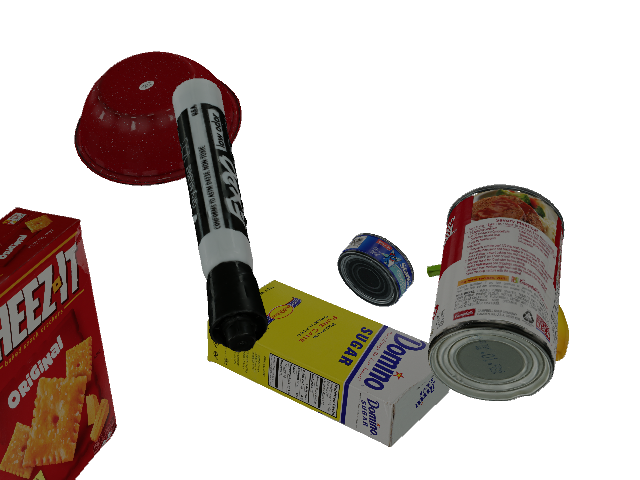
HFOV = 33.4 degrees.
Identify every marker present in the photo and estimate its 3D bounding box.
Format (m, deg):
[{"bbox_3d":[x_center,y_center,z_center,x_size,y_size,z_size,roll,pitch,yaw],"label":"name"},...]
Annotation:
[{"bbox_3d":[-0.036,-0.012,0.370,0.020,0.121,0.020,-8,-42,-8],"label":"marker"}]

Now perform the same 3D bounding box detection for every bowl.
[{"bbox_3d":[-0.157,-0.126,0.997,0.162,0.162,0.055,0,-41,8],"label":"bowl"}]

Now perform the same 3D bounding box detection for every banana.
[{"bbox_3d":[0.191,0.060,1.061,0.069,0.037,0.198,-33,36,-17],"label":"banana"}]

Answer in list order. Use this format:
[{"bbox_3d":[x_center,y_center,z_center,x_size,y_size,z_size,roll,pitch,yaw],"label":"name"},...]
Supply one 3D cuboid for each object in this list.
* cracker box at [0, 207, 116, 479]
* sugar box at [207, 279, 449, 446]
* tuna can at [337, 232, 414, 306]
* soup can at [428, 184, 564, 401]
[{"bbox_3d":[-0.237,0.107,0.830,0.072,0.214,0.164,9,32,20],"label":"cracker box"},{"bbox_3d":[0.006,0.091,0.841,0.176,0.048,0.093,18,30,30],"label":"sugar box"},{"bbox_3d":[0.062,0.035,1.223,0.086,0.086,0.033,0,39,47],"label":"tuna can"},{"bbox_3d":[0.098,0.029,0.588,0.068,0.102,0.068,8,-41,7],"label":"soup can"}]
